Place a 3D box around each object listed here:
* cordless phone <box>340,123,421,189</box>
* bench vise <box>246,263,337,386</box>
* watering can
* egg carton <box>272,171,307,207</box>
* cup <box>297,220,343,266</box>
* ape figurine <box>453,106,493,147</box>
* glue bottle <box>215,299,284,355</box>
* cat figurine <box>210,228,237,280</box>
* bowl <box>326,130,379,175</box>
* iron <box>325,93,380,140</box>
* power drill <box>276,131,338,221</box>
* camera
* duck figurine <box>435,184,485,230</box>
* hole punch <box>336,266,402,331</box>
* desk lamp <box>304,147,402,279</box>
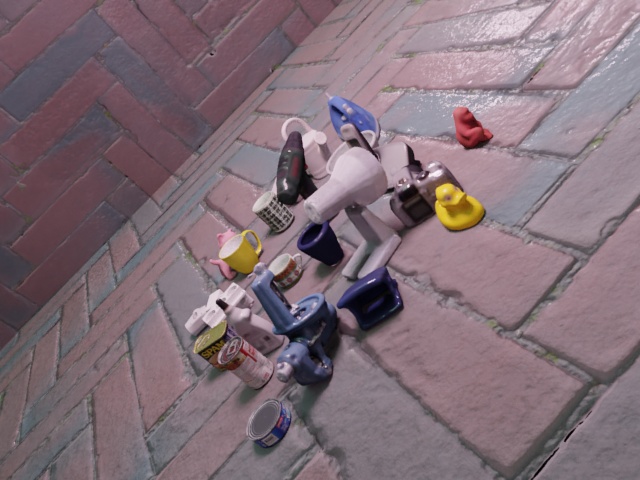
[{"bbox_3d":[0.136,-0.209,1.363,0.147,0.185,0.094,-11,42,49],"label":"cordless phone"},{"bbox_3d":[-0.051,0.151,1.063,0.121,0.220,0.207,-35,27,18],"label":"bench vise"},{"bbox_3d":[-0.032,-0.285,1.708,0.172,0.194,0.101,-20,35,41],"label":"watering can"},{"bbox_3d":[-0.091,-0.168,1.763,0.107,0.069,0.150,-29,30,29],"label":"egg carton"},{"bbox_3d":[0.012,0.005,1.331,0.091,0.095,0.118,-19,36,42],"label":"cup"},{"bbox_3d":[0.327,-0.255,1.263,0.076,0.092,0.078,-21,35,40],"label":"ape figurine"},{"bbox_3d":[-0.159,0.180,1.231,0.078,0.173,0.037,-32,29,24],"label":"glue bottle"},{"bbox_3d":[-0.270,0.032,1.672,0.067,0.118,0.128,2,52,56],"label":"cat figurine"},{"bbox_3d":[0.101,-0.214,1.549,0.167,0.075,0.167,-34,28,21],"label":"bowl"},{"bbox_3d":[0.091,-0.375,1.724,0.118,0.142,0.257,-43,26,3],"label":"iron"},{"bbox_3d":[-0.033,-0.152,1.497,0.075,0.209,0.229,-26,32,33],"label":"power drill"},{"bbox_3d":[0.210,-0.123,1.226,0.143,0.101,0.136,-34,28,20],"label":"camera"},{"bbox_3d":[0.255,-0.072,1.105,0.077,0.086,0.104,-51,27,-14],"label":"duck figurine"},{"bbox_3d":[0.087,0.099,1.088,0.108,0.091,0.101,-36,27,17],"label":"hole punch"},{"bbox_3d":[0.075,-0.055,1.193,0.117,0.214,0.203,3,53,56],"label":"desk lamp"}]
